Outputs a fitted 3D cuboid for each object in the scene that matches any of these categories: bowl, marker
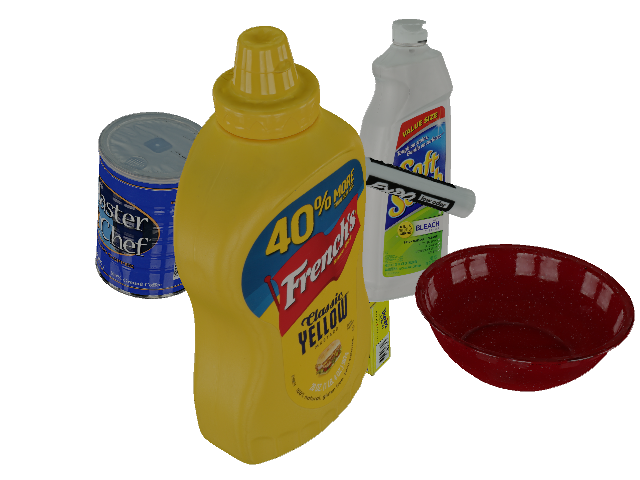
[{"bbox_3d":[0.150,0.065,0.806,0.162,0.055,0.162,1,30,-1],"label":"bowl"},{"bbox_3d":[0.043,-0.038,0.660,0.121,0.020,0.020,16,-7,-26],"label":"marker"}]

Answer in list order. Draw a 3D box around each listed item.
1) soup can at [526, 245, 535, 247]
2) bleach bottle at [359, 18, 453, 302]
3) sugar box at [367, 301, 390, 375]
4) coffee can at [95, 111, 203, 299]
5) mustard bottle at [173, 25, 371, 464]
[{"bbox_3d":[0.232,0.064,1.222,0.068,0.102,0.068,2,18,-1],"label":"soup can"},{"bbox_3d":[0.071,-0.074,0.979,0.102,0.251,0.068,-11,24,-26],"label":"bleach bottle"},{"bbox_3d":[-0.010,0.079,1.170,0.176,0.093,0.048,17,36,29],"label":"sugar box"},{"bbox_3d":[-0.153,-0.032,0.980,0.102,0.140,0.103,7,39,-6],"label":"coffee can"},{"bbox_3d":[-0.018,0.000,0.450,0.058,0.192,0.096,26,46,32],"label":"mustard bottle"}]
